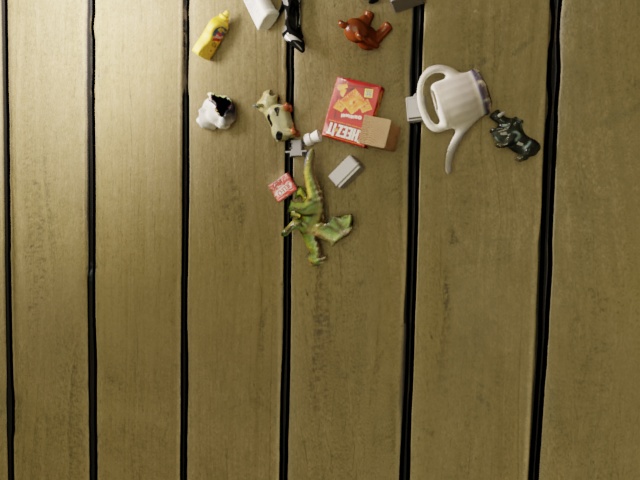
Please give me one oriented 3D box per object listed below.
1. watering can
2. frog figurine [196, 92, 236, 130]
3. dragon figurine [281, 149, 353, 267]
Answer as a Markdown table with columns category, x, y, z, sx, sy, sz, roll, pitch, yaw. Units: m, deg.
| category | x | y | z | sx | sy | sz | roll | pitch | yaw |
| --- | --- | --- | --- | --- | --- | --- | --- | --- | --- |
| watering can | 0.446 | -0.405 | 1.661 | 0.224 | 0.105 | 0.346 | -19 | 97 | 9 |
| frog figurine | -0.390 | -0.468 | 1.937 | 0.137 | 0.125 | 0.156 | 47 | 142 | 0 |
| dragon figurine | 0.006 | -0.091 | 1.811 | 0.243 | 0.124 | 0.404 | 22 | 109 | 9 |
